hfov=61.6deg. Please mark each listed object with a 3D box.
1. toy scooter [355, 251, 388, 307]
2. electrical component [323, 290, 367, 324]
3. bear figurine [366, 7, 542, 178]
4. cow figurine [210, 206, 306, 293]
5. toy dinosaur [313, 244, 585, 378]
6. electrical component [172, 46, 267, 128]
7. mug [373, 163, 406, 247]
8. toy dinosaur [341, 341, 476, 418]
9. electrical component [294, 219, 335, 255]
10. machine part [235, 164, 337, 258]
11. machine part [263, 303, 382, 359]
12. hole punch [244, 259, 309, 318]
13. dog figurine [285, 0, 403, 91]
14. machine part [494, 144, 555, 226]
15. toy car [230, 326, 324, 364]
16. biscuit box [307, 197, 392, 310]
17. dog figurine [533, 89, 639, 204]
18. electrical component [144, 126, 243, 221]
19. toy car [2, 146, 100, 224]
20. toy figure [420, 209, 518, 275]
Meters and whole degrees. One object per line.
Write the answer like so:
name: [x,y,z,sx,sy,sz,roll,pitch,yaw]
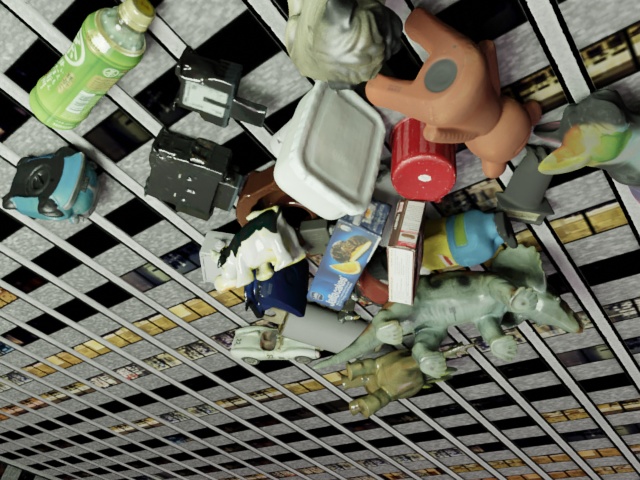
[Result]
toy scooter: [0.129,0.094,0.932,0.184,0.075,0.135,23,136,-22]
electrical component: [0.043,0.109,0.986,0.078,0.045,0.102,12,139,-5]
bear figurine: [0.168,-0.159,0.622,0.195,0.132,0.120,14,111,-52]
cow figurine: [-0.107,0.017,0.796,0.167,0.068,0.098,-25,88,32]
toy dinosaur: [0.191,0.101,0.814,0.405,0.192,0.131,-7,107,7]
electrical component: [-0.123,-0.185,0.677,0.119,0.048,0.074,14,139,-6]
mug: [0.081,-0.050,0.764,0.110,0.081,0.107,-25,128,2]
toy dinosaur: [0.153,0.257,1.035,0.199,0.105,0.471,-17,165,-12]
electrical component: [-0.002,-0.002,0.802,0.094,0.021,0.063,-8,138,15]
machine part: [-0.034,-0.046,0.815,0.179,0.056,0.179,4,139,4]
machine part: [0.009,0.172,1.042,0.243,0.079,0.079,19,139,-10]
hole punch: [-0.072,0.066,0.899,0.092,0.142,0.115,1,153,13]
dog figurine: [0.011,-0.190,0.538,0.121,0.190,0.172,14,141,-5]
machine part: [0.290,-0.070,0.741,0.084,0.039,0.138,11,142,11]
toy car: [-0.087,0.213,1.109,0.202,0.073,0.056,-5,138,16]
biscuit box: [0.036,0.022,0.750,0.059,0.063,0.202,22,142,1]
dog figurine: [0.373,-0.095,0.648,0.219,0.108,0.191,2,142,15]
electrical component: [-0.184,-0.092,0.790,0.134,0.058,0.114,19,141,-10]
toy car: [-0.397,-0.071,0.823,0.162,0.109,0.102,-3,157,27]
toy figure: [0.193,0.001,0.796,0.180,0.089,0.082,-18,120,28]
